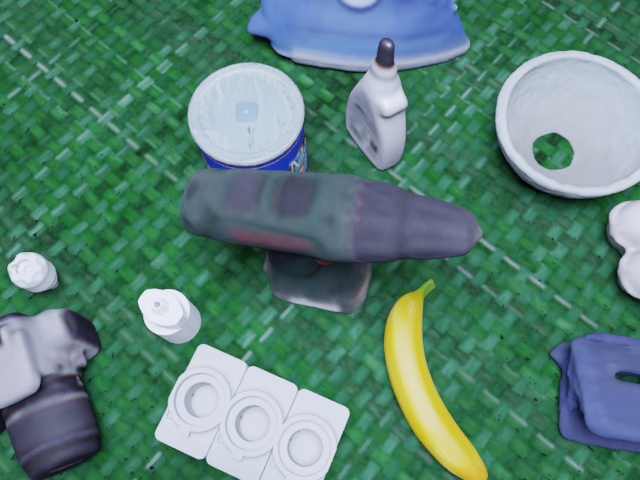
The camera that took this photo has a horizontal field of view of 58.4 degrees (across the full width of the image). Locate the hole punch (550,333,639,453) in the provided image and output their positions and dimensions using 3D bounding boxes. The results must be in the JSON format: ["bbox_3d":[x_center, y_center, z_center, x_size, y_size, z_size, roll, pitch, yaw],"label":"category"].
[{"bbox_3d":[0.273,0.134,0.512,0.108,0.091,0.101,7,71,3],"label":"hole punch"}]

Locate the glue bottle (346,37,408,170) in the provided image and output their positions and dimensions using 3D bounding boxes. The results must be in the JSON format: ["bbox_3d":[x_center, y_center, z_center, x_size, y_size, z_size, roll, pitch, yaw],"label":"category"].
[{"bbox_3d":[0.059,-0.138,0.564,0.037,0.173,0.078,-31,73,-9],"label":"glue bottle"}]

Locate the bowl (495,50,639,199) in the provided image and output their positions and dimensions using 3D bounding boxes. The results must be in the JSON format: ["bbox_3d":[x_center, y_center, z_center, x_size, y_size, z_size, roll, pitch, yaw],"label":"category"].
[{"bbox_3d":[0.261,-0.110,0.605,0.167,0.075,0.167,0,71,0],"label":"bowl"}]

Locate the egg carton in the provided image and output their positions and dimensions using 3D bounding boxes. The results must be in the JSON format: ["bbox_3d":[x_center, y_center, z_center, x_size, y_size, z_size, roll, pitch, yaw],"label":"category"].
[{"bbox_3d":[0.365,0.008,0.566,0.150,0.069,0.107,-5,71,-1],"label":"egg carton"}]

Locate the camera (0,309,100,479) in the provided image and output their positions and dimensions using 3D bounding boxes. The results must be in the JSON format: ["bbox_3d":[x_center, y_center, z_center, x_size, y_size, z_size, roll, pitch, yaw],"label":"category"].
[{"bbox_3d":[-0.266,0.144,0.507,0.143,0.101,0.136,-26,73,-8],"label":"camera"}]

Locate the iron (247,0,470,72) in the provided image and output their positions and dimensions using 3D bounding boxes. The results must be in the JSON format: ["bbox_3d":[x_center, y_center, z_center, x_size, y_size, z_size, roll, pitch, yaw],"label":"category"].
[{"bbox_3d":[0.050,-0.272,0.628,0.258,0.141,0.119,9,71,4],"label":"iron"}]

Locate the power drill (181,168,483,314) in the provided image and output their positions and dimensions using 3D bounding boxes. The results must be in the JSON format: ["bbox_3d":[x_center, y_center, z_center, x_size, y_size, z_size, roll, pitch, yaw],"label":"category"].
[{"bbox_3d":[0.005,0.002,0.498,0.229,0.208,0.075,10,71,4],"label":"power drill"}]
